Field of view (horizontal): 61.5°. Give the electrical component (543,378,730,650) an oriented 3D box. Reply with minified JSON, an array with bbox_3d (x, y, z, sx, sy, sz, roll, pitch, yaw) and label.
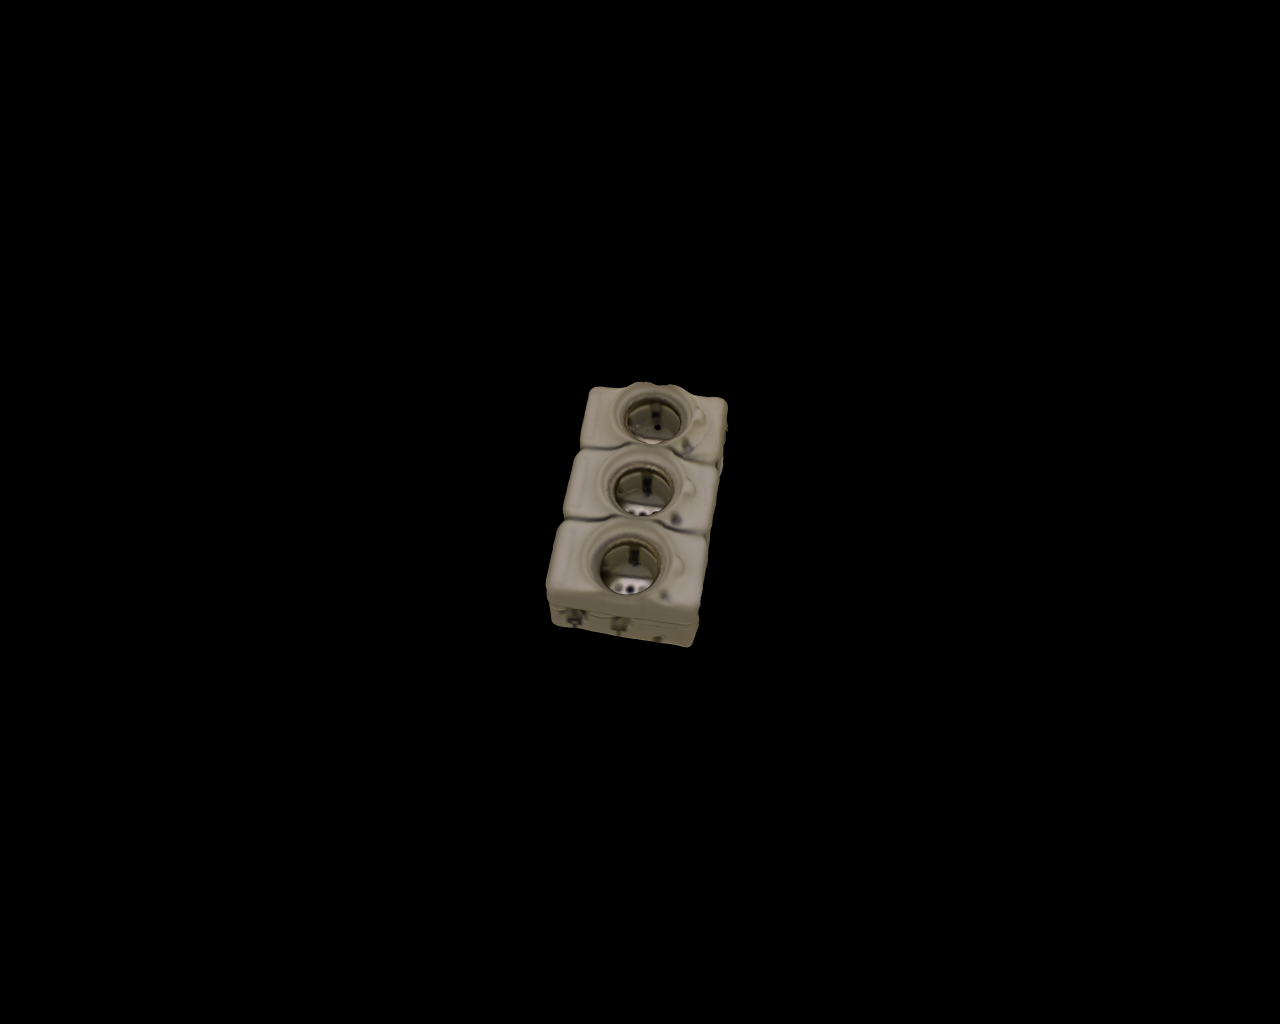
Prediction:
[{"bbox_3d":[0.001,-0.003,0.650,0.089,0.150,0.061,7,-32,5],"label":"electrical component"}]
